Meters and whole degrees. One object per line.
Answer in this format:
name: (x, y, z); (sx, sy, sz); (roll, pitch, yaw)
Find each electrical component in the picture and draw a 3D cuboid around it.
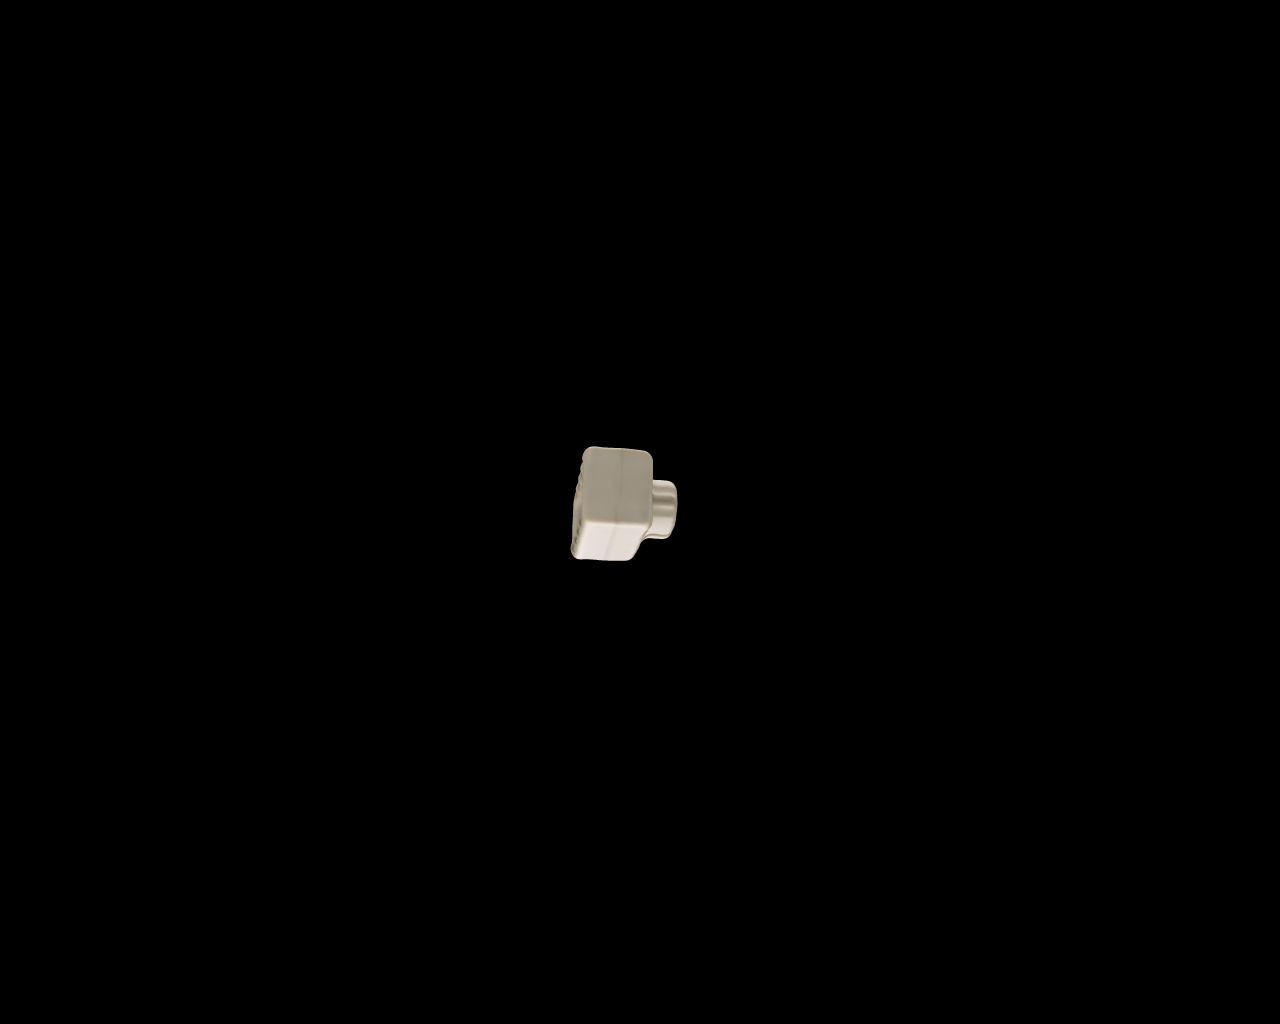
electrical component: (0.001, -0.003, 0.650); (0.076, 0.047, 0.083); (2, -18, -7)
